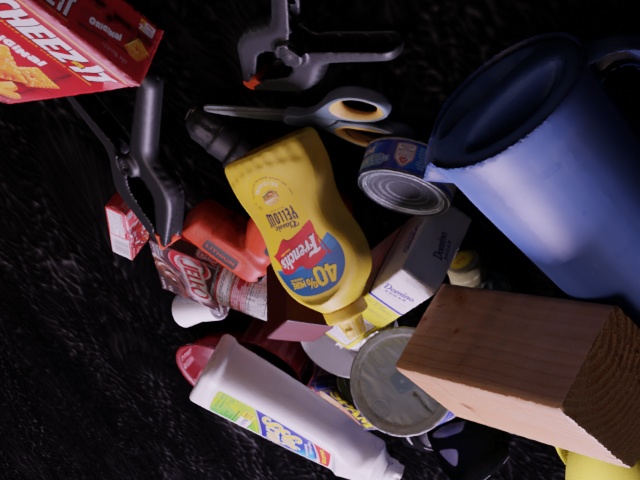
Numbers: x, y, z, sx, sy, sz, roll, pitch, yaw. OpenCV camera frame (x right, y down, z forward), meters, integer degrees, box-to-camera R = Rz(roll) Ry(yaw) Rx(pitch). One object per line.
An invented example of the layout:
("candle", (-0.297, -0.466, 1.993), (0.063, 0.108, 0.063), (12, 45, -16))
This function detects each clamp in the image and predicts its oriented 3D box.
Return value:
("clamp", (-0.178, -0.086, 1.060), (0.165, 0.036, 0.210), (4, 123, 49))
("clamp", (-0.009, -0.159, 0.869), (0.120, 0.039, 0.172), (36, 156, -8))

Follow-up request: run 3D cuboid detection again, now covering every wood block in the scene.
("wood block", (0.167, 0.103, 0.855), (0.090, 0.090, 0.206), (40, 163, -26))

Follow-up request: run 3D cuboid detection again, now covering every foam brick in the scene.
("foam brick", (-0.020, 0.055, 1.046), (0.051, 0.078, 0.053), (10, 154, -23))

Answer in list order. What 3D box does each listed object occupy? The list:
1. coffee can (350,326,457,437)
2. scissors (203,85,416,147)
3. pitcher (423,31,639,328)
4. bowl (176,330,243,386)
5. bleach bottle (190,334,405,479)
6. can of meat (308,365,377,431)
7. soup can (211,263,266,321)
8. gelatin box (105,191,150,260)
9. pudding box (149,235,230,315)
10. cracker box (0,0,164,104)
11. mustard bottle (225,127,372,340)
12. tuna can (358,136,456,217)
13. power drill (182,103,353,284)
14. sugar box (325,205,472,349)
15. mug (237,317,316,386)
("coffee can", (0.098, 0.136, 1.059), (0.103, 0.103, 0.140), (19, -177, 19))
("scissors", (-0.016, -0.115, 0.921), (0.202, 0.016, 0.096), (14, 159, 12))
("pitcher", (0.209, -0.031, 0.788), (0.242, 0.145, 0.149), (44, 165, -25))
("bowl", (-0.103, 0.166, 1.371), (0.162, 0.055, 0.162), (22, 147, 15))
("bleach bottle", (-0.018, 0.202, 1.189), (0.251, 0.068, 0.103), (29, 149, -2))
("can of meat", (0.038, 0.185, 1.279), (0.102, 0.057, 0.084), (45, 148, -18))
("soup can", (-0.060, 0.055, 1.174), (0.102, 0.068, 0.068), (21, 146, 17))
("gelatin box", (-0.200, -0.032, 1.169), (0.030, 0.073, 0.089), (25, 147, 13))
("pudding box", (-0.143, 0.032, 1.233), (0.090, 0.039, 0.113), (23, 154, 15))
("cracker box", (-0.277, -0.197, 0.973), (0.214, 0.072, 0.164), (1, 155, 41))
("mustard bottle", (-0.007, 0.001, 0.953), (0.096, 0.058, 0.191), (-19, 101, 37))
("tuna can", (0.076, -0.054, 0.922), (0.086, 0.033, 0.086), (17, 160, 6))
("power drill", (-0.076, -0.041, 1.067), (0.184, 0.057, 0.188), (37, 148, -5))
("sugar box", (0.069, 0.035, 1.014), (0.048, 0.093, 0.176), (36, 148, -11))
("mug", (-0.039, 0.124, 1.236), (0.093, 0.081, 0.117), (-3, 134, 41))
